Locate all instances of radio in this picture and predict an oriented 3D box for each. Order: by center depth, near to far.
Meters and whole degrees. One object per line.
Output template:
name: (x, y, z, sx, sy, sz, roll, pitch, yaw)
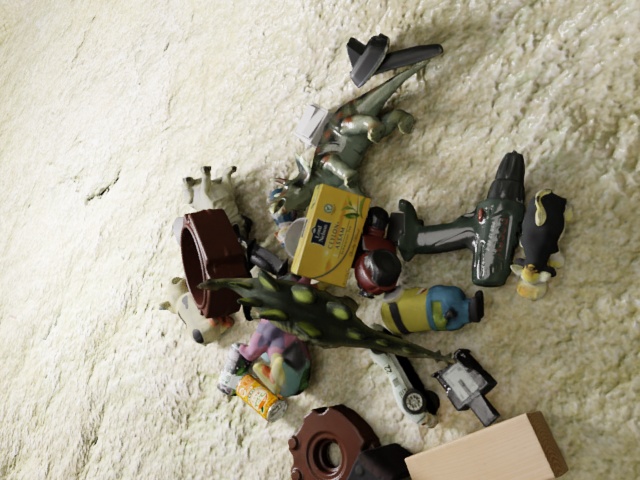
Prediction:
radio: (0.078, 0.454, 0.880, 0.073, 0.131, 0.229, 26, 93, 39)

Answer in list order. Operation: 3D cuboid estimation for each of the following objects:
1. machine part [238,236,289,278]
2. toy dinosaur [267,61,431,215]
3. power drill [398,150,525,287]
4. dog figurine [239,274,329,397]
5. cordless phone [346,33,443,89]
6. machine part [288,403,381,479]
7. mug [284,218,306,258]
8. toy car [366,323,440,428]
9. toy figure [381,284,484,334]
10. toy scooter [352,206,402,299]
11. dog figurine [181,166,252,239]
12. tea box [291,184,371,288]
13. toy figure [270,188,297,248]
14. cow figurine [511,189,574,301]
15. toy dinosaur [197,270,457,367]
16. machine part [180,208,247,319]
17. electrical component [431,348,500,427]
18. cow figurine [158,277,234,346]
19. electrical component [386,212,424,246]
machine part: (-0.128, 0.044, 1.180, 0.139, 0.039, 0.084, 23, 125, 31)
toy dinosaur: (0.054, -0.198, 1.086, 0.192, 0.131, 0.404, 35, 92, 35)
power drill: (0.242, -0.036, 0.923, 0.208, 0.086, 0.232, 1, 82, 21)
dog figurine: (-0.050, 0.173, 1.064, 0.192, 0.108, 0.219, 41, 100, 36)
cordless phone: (0.149, -0.372, 1.072, 0.184, 0.147, 0.088, -9, 116, 13)
machine part: (0.023, 0.392, 0.983, 0.179, 0.056, 0.179, -9, 73, 32)
mug: (-0.002, -0.003, 1.073, 0.081, 0.107, 0.109, 36, 98, 36)
toy car: (0.140, 0.232, 0.930, 0.056, 0.073, 0.202, -40, 58, 17)
toy figure: (0.188, 0.121, 0.923, 0.180, 0.082, 0.089, -1, 76, 33)
toy scooter: (0.090, 0.039, 0.993, 0.135, 0.075, 0.184, 123, 155, -43)
dog figurine: (-0.249, -0.063, 1.275, 0.172, 0.121, 0.190, -25, 78, 54)
tea box: (0.019, -0.008, 0.978, 0.068, 0.098, 0.169, -161, 86, -78)
toy figure: (-0.073, -0.036, 1.166, 0.064, 0.058, 0.154, 125, 136, -60)
cow figurine: (0.342, 0.010, 0.832, 0.068, 0.098, 0.167, 11, 84, 30)
toy dinosaur: (-0.005, 0.130, 0.908, 0.472, 0.198, 0.105, 13, 82, 15)
machine part: (-0.234, 0.049, 1.148, 0.202, 0.087, 0.200, 59, 147, 33)
electrical component: (0.246, 0.241, 0.869, 0.075, 0.047, 0.119, -51, 56, 14)
cow figurine: (-0.298, 0.163, 1.257, 0.127, 0.085, 0.195, -48, 60, 15)
electrical component: (0.151, -0.019, 1.021, 0.094, 0.021, 0.063, 9, 83, 37)
